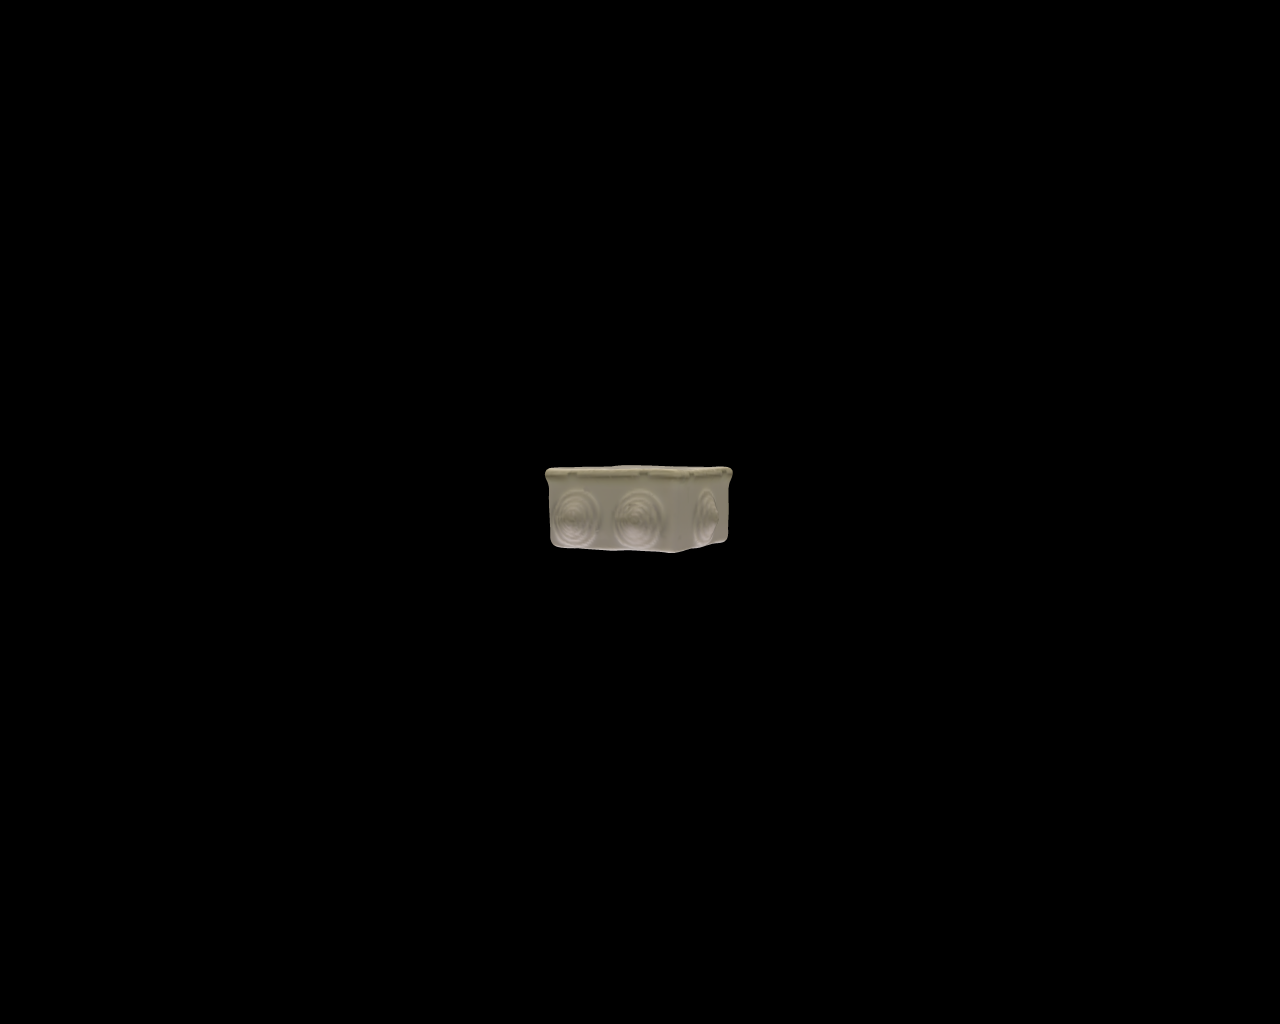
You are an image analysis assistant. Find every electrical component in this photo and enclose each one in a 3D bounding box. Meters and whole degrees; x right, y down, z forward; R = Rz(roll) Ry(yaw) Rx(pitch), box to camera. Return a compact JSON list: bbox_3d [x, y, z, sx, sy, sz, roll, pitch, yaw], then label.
[{"bbox_3d":[0.001,-0.003,0.650,0.100,0.048,0.100,2,4,27],"label":"electrical component"}]
